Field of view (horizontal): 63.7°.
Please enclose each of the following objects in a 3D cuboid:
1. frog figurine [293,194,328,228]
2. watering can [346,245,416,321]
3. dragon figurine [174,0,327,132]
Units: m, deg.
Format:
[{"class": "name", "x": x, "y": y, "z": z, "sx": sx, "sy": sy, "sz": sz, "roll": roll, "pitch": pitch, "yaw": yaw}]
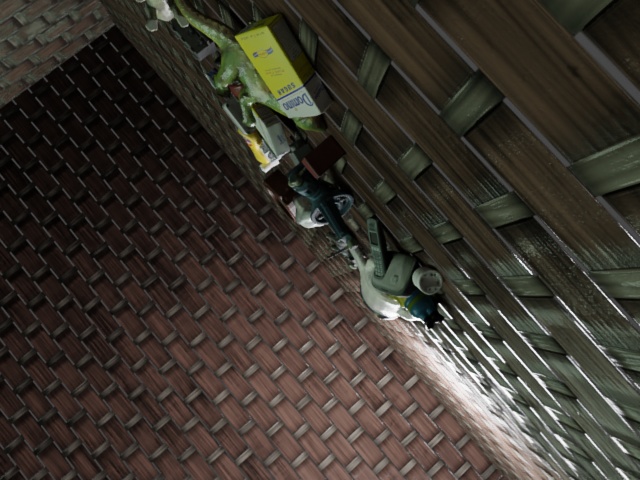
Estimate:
[{"class": "frog figurine", "x": 0.005, "y": -0.077, "z": 1.536, "sx": 0.161, "sy": 0.121, "sz": 0.137, "roll": 34, "pitch": -161, "yaw": 34}, {"class": "watering can", "x": 0.160, "y": 0.109, "z": 1.516, "sx": 0.352, "sy": 0.105, "sz": 0.219, "roll": 47, "pitch": 160, "yaw": 21}, {"class": "dragon figurine", "x": -0.134, "y": -0.362, "z": 1.011, "sx": 0.406, "sy": 0.124, "sz": 0.242, "roll": 50, "pitch": 156, "yaw": -18}]
